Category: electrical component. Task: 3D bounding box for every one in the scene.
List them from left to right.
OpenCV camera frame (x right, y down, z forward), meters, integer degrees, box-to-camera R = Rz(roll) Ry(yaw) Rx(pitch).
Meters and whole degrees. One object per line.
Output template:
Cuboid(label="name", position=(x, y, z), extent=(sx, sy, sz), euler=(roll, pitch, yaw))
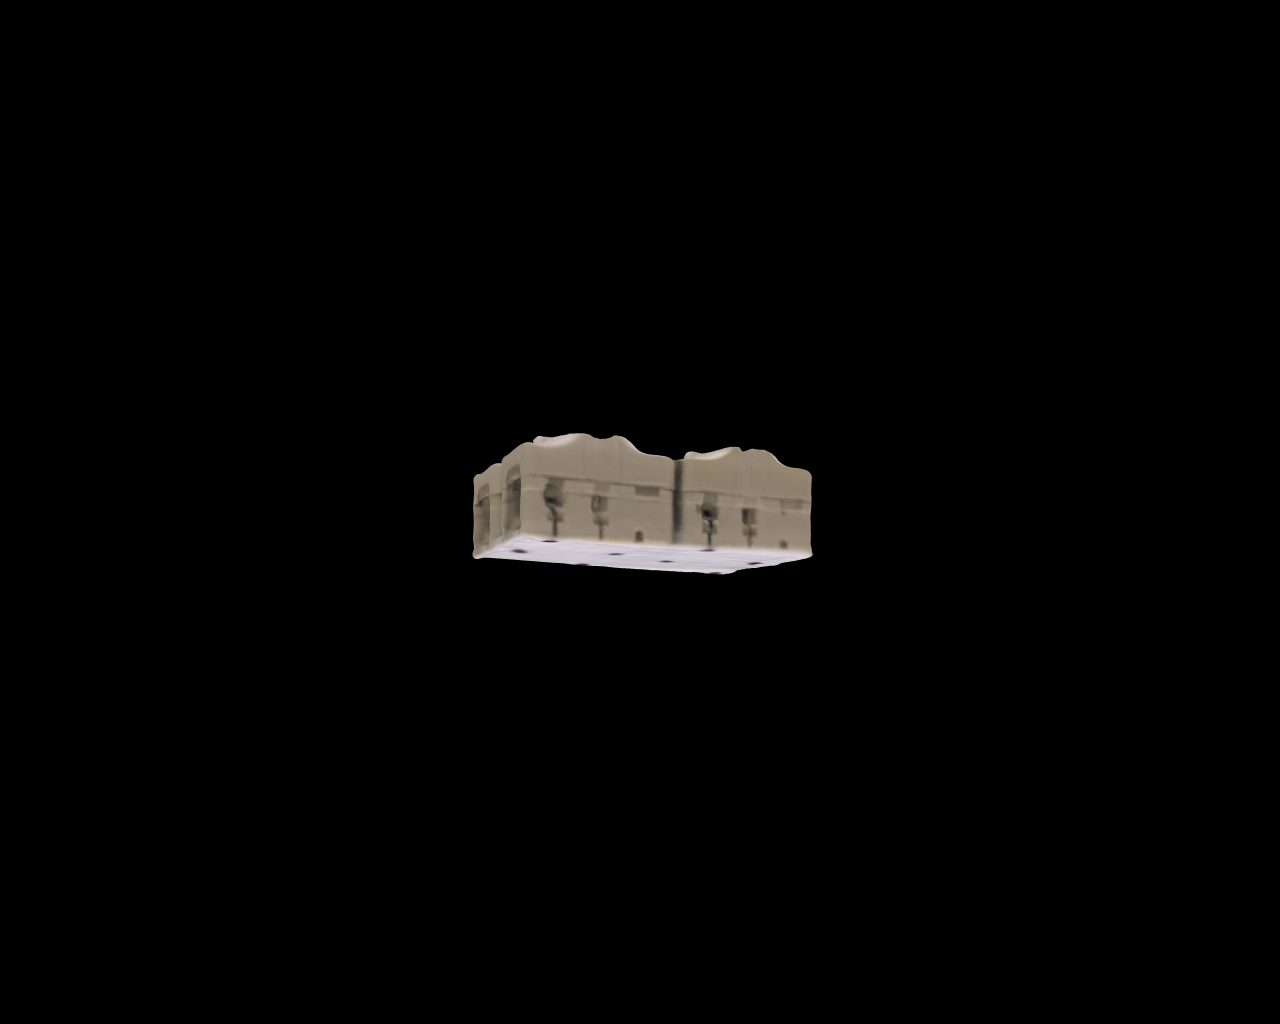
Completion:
Cuboid(label="electrical component", position=(0.001, -0.003, 0.650), extent=(0.186, 0.060, 0.105), euler=(5, -11, -24))
